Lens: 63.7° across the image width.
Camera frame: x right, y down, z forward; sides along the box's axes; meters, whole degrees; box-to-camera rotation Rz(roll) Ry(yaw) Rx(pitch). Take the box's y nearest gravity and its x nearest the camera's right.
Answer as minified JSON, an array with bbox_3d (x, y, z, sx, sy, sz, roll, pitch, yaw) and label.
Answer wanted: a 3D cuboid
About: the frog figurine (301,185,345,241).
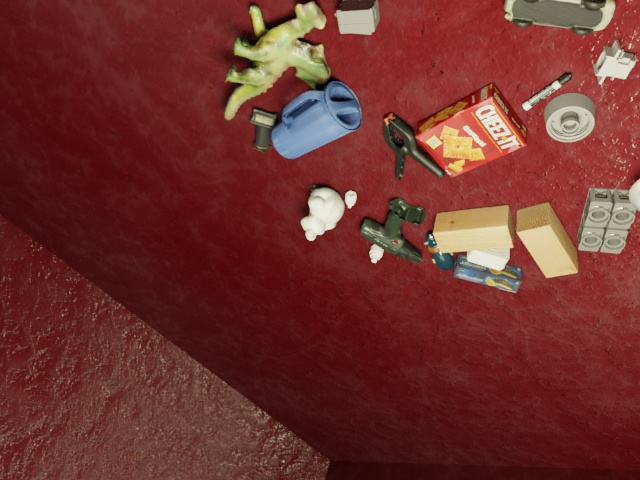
[{"bbox_3d":[0.005,-0.079,1.566,0.122,0.163,0.134,2,137,20],"label":"frog figurine"}]

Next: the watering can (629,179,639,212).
[{"bbox_3d":[0.906,-0.104,1.191,0.347,0.106,0.219,-7,135,16],"label":"watering can"}]

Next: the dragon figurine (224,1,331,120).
[{"bbox_3d":[-0.096,-0.422,1.276,0.242,0.125,0.401,17,142,-8],"label":"dragon figurine"}]
